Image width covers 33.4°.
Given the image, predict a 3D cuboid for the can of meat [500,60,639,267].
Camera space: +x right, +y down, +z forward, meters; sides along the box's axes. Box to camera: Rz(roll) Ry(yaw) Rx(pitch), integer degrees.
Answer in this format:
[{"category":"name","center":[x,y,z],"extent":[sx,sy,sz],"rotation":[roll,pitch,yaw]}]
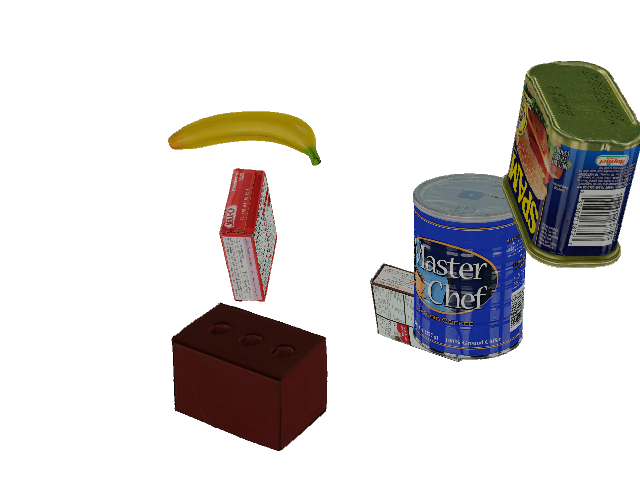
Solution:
[{"category":"can of meat","center":[0.147,-0.047,0.631],"extent":[0.057,0.084,0.102],"rotation":[0,36,-5]}]

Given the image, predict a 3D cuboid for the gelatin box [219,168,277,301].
[{"category":"gelatin box","center":[-0.060,-0.004,0.892],"extent":[0.030,0.073,0.089],"rotation":[1,-41,8]}]

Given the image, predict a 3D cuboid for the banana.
[{"category":"banana","center":[-0.088,-0.133,1.317],"extent":[0.198,0.037,0.069],"rotation":[6,40,15]}]

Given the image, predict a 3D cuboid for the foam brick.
[{"category":"foam brick","center":[-0.041,0.079,0.626],"extent":[0.078,0.051,0.052],"rotation":[16,28,26]}]

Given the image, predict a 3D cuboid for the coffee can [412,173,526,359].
[{"category":"coffee can","center":[0.135,0.022,0.968],"extent":[0.103,0.140,0.103],"rotation":[-2,24,1]}]

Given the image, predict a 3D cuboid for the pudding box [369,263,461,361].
[{"category":"pudding box","center":[0.116,0.083,1.227],"extent":[0.114,0.090,0.039],"rotation":[16,46,27]}]
